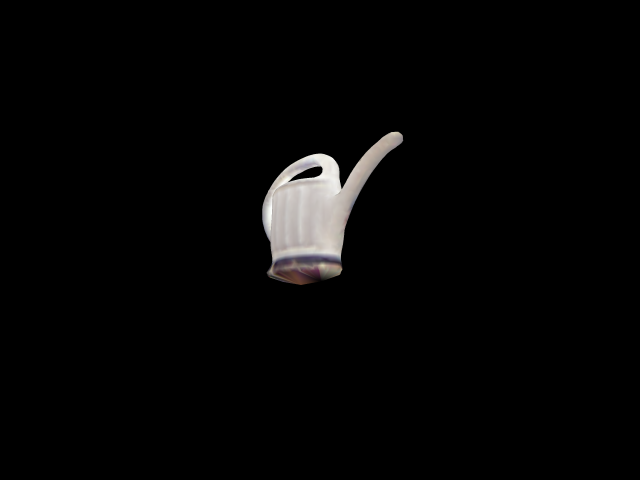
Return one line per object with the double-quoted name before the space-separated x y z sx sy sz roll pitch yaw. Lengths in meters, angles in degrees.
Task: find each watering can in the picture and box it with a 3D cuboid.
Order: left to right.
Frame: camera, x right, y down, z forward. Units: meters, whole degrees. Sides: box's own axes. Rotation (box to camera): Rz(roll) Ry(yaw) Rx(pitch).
"watering can" 0.003 -0.043 0.850 0.104 0.227 0.345 10 -16 -38
